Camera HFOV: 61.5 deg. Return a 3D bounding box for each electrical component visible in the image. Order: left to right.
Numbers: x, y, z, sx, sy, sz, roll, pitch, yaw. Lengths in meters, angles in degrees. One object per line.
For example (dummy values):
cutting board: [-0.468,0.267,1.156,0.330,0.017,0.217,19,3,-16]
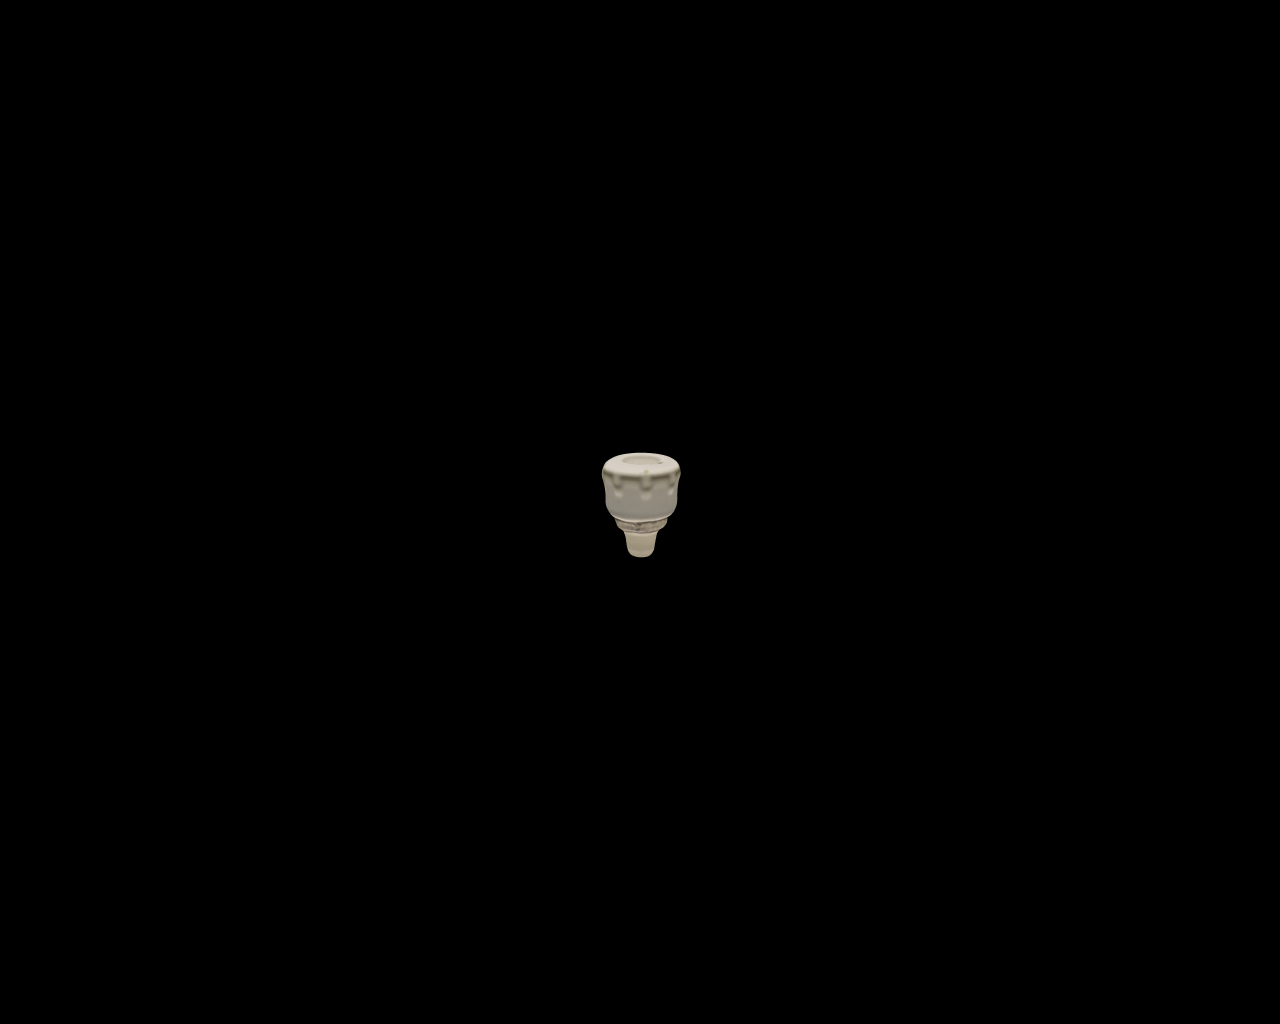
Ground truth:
electrical component: [0.001,-0.003,0.650,0.048,0.062,0.048,0,15,0]
